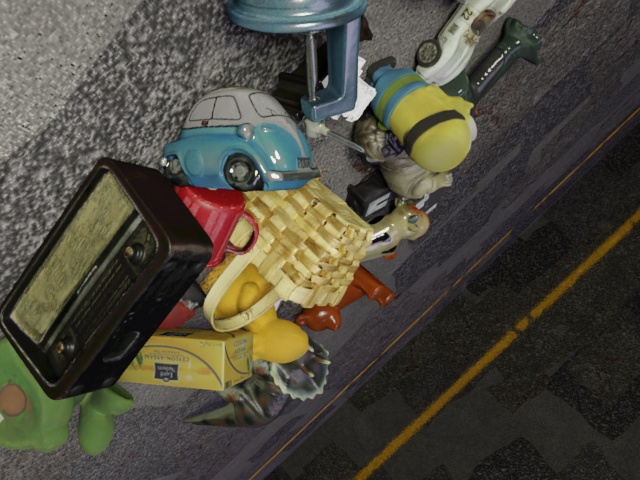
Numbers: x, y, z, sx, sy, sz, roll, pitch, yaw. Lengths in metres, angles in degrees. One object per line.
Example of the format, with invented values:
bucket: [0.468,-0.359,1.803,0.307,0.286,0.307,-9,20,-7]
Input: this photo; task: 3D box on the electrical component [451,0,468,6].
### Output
electrical component: [0.183,-0.336,0.653,0.078,0.045,0.102,-16,146,-46]

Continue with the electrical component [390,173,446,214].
electrical component: [0.204,-0.095,1.110,0.115,0.058,0.134,-38,157,-17]

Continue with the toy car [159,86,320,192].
toy car: [-0.081,-0.101,0.542,0.109,0.162,0.102,-12,108,-61]

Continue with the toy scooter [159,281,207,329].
toy scooter: [-0.227,0.077,0.671,0.135,0.075,0.183,-40,155,-7]

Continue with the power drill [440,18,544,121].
power drill: [0.278,-0.261,0.922,0.207,0.086,0.232,-40,157,13]

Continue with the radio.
radio: [-0.219,0.044,0.545,0.229,0.131,0.073,-50,159,17]

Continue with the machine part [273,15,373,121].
machine part: [0.000,-0.189,0.588,0.139,0.084,0.039,-49,126,-8]

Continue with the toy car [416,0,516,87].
toy car: [0.206,-0.298,0.746,0.073,0.056,0.201,-6,137,-56]

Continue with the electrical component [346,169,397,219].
electrical component: [0.102,-0.085,0.965,0.119,0.048,0.074,-33,156,-25]

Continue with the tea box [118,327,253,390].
tea box: [-0.189,0.161,0.750,0.098,0.170,0.068,10,82,-75]

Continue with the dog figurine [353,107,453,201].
dog figurine: [0.112,-0.123,0.843,0.190,0.121,0.172,-15,124,-39]

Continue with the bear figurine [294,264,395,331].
bear figurine: [0.049,0.146,1.198,0.196,0.132,0.120,-49,150,0]

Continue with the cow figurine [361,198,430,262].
cow figurine: [0.117,-0.015,1.032,0.195,0.085,0.127,-18,150,-8]

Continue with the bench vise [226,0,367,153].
bench vise: [0.013,-0.206,0.475,0.224,0.129,0.240,-24,134,-24]

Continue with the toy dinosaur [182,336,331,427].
toy dinosaur: [-0.123,0.309,1.111,0.404,0.192,0.131,-53,154,21]

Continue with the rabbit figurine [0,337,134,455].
rabbit figurine: [-0.302,0.174,0.653,0.121,0.159,0.170,-58,171,9]

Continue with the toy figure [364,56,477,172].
toy figure: [0.120,-0.159,0.689,0.089,0.180,0.082,-37,155,-8]

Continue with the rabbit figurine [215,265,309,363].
rabbit figurine: [-0.097,0.128,0.853,0.162,0.173,0.121,-34,161,-31]
